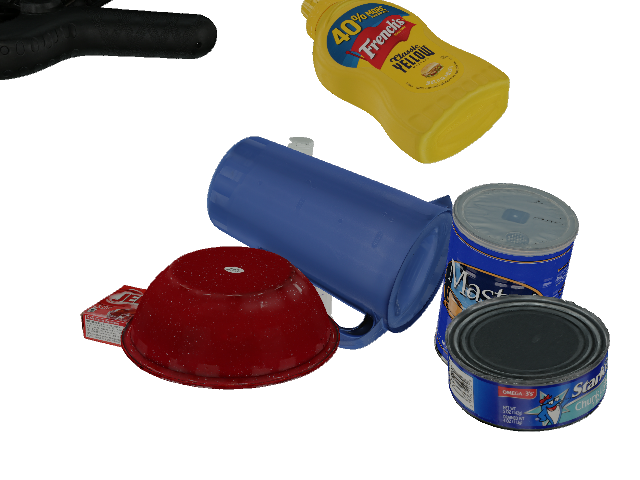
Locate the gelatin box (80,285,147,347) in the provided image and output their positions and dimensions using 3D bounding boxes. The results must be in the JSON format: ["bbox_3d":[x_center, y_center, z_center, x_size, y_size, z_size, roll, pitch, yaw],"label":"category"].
[{"bbox_3d":[-0.162,0.072,0.980,0.089,0.030,0.073,10,22,21],"label":"gelatin box"}]

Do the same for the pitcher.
[{"bbox_3d":[0.002,-0.006,1.078,0.243,0.145,0.149,26,27,25],"label":"pitcher"}]

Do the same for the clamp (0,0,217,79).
[{"bbox_3d":[-0.157,-0.126,0.603,0.171,0.039,0.120,-10,31,-27],"label":"clamp"}]

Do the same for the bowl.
[{"bbox_3d":[-0.065,0.046,0.778,0.162,0.055,0.162,2,22,-1],"label":"bowl"}]

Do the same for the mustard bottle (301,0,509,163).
[{"bbox_3d":[0.051,-0.142,0.844,0.096,0.058,0.192,-35,56,-20],"label":"mustard bottle"}]

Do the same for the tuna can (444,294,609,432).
[{"bbox_3d":[0.111,0.065,0.573,0.086,0.034,0.086,-5,27,2],"label":"tuna can"}]

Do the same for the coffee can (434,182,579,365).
[{"bbox_3d":[0.156,0.037,0.909,0.103,0.140,0.103,3,33,-2],"label":"coffee can"}]

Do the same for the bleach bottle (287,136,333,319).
[{"bbox_3d":[-0.025,-0.004,1.327,0.102,0.251,0.068,-8,23,-32],"label":"bleach bottle"}]
